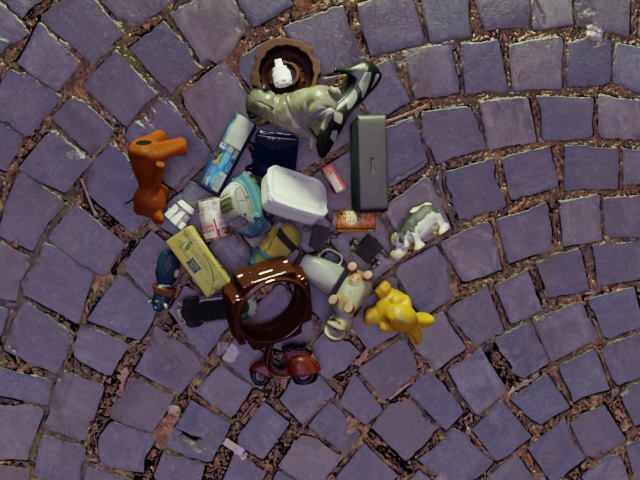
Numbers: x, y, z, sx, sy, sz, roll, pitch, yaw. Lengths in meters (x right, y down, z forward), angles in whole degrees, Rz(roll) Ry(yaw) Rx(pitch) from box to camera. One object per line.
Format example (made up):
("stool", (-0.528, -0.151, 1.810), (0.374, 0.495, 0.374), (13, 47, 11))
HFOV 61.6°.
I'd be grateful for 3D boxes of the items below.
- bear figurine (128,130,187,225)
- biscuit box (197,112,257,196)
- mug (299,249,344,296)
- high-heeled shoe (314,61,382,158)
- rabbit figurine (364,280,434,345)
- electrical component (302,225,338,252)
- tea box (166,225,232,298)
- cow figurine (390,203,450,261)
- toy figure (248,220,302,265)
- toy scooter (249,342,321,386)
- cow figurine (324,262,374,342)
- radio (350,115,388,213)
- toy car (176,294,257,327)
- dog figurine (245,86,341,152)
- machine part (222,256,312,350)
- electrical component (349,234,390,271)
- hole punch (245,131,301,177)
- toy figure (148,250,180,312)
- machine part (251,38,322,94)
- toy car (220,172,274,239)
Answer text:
("bear figurine", (-0.393, -0.148, 1.297), (0.132, 0.120, 0.195), (-33, 131, -41))
("biscuit box", (-0.228, -0.208, 1.320), (0.059, 0.063, 0.202), (29, 92, -7))
("mug", (0.003, 0.071, 1.355), (0.107, 0.081, 0.109), (28, 97, 3))
("high-heeled shoe", (0.071, -0.324, 1.348), (0.145, 0.086, 0.248), (-2, 116, -35))
("rabbit figurine", (0.196, 0.194, 1.335), (0.162, 0.173, 0.122), (35, 87, -2))
("electrical component", (-0.003, -0.004, 1.376), (0.094, 0.021, 0.063), (15, 94, -6))
("tea box", (-0.294, 0.050, 1.318), (0.068, 0.098, 0.169), (-37, 95, -2))
("cow figurine", (0.236, -0.021, 1.372), (0.167, 0.068, 0.098), (-33, 91, -5))
("toy figure", (-0.119, 0.033, 1.342), (0.089, 0.082, 0.180), (34, 87, -18))
("toy scooter", (-0.090, 0.299, 1.369), (0.184, 0.075, 0.135), (-2, 94, 0))
("cow figurine", (0.070, 0.167, 1.355), (0.086, 0.127, 0.195), (23, 74, 24))
("radio", (0.118, -0.183, 1.317), (0.073, 0.131, 0.229), (-1, 94, -6))
("toy car", (-0.260, 0.171, 1.353), (0.202, 0.056, 0.073), (-7, 102, -3))
("dog figurine", (-0.064, -0.316, 1.225), (0.190, 0.121, 0.172), (29, 123, -11))
("machine part", (-0.124, 0.154, 1.296), (0.201, 0.087, 0.201), (-17, 124, -21))
("electrical component", (0.123, 0.031, 1.378), (0.078, 0.045, 0.102), (-41, 97, 1))
("hole punch", (-0.110, -0.208, 1.319), (0.142, 0.092, 0.115), (4, 98, -9))
("toy figure", (-0.383, 0.104, 1.335), (0.058, 0.064, 0.154), (5, 101, -43))
("machine part", (-0.083, -0.404, 1.320), (0.179, 0.056, 0.179), (0, 94, -4))
("toy car", (-0.189, -0.082, 1.293), (0.109, 0.103, 0.161), (-19, 87, 34))
